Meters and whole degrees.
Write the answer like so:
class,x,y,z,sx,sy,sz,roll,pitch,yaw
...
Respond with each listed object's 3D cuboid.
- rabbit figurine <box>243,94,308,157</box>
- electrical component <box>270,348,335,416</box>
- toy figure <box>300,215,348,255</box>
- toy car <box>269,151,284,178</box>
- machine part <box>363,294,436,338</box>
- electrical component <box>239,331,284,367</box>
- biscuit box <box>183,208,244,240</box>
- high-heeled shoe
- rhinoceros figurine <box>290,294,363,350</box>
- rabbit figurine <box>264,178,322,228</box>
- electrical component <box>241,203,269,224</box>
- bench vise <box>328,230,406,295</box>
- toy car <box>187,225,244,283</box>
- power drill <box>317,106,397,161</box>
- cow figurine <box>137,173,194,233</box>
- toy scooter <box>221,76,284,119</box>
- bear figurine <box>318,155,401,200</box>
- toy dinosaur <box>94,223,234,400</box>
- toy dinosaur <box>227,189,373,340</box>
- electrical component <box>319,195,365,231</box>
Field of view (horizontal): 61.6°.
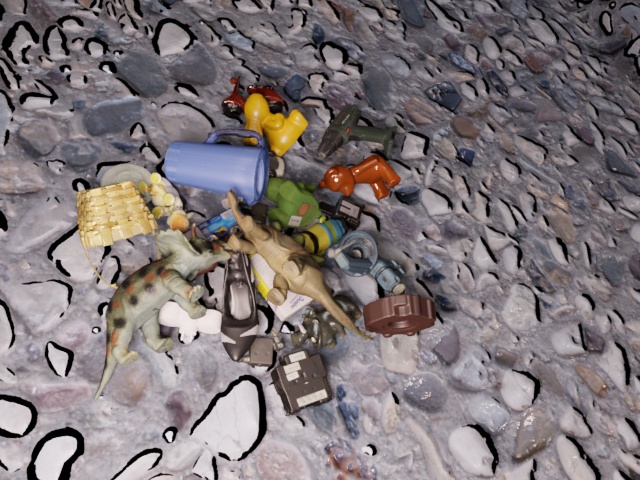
class,x,y,z,sx,sy,sz,roll,pitch,yaw
rabbit figurine,-0.147,-0.321,1.491,0.162,0.122,0.173,-48,112,-9
electrical component,-0.043,0.313,1.207,0.115,0.058,0.134,-9,65,-28
toy figure,-0.005,-0.007,1.386,0.180,0.089,0.082,-28,67,-29
toy car,-0.195,-0.204,1.447,0.202,0.056,0.073,5,67,-17
machine part,0.192,0.185,1.299,0.179,0.179,0.056,7,61,-18
electrical component,-0.136,0.244,1.217,0.102,0.045,0.078,13,56,-13
biscuit box,-0.268,-0.009,1.301,0.203,0.062,0.059,-33,77,-33
high-heeled shoe,-0.179,0.130,1.177,0.086,0.145,0.249,-3,40,-6
rhinoceros figurine,0.014,0.197,1.285,0.190,0.073,0.112,-35,79,-33
rabbit figurine,-0.078,-0.117,1.399,0.159,0.121,0.170,-3,32,-39
electrical component,-0.161,-0.063,1.398,0.094,0.021,0.063,12,58,-16
bench vise,0.109,0.061,1.348,0.240,0.129,0.224,12,43,-53
toy car,-0.249,0.037,1.252,0.202,0.089,0.053,-37,84,-23
power drill,0.117,-0.297,1.593,0.207,0.085,0.232,12,50,11
cow figurine,-0.359,-0.079,1.295,0.068,0.098,0.167,-38,74,7
toy scooter,-0.200,-0.417,1.556,0.184,0.075,0.135,-7,63,-19
bear figurine,0.106,-0.164,1.503,0.196,0.120,0.132,-24,76,-29
toy dinosaur,-0.357,0.124,1.109,0.405,0.131,0.192,-40,63,-6
toy dinosaur,-0.055,0.065,1.218,0.471,0.105,0.198,51,23,6
electrical component,0.058,-0.082,1.479,0.119,0.047,0.075,27,55,-7
